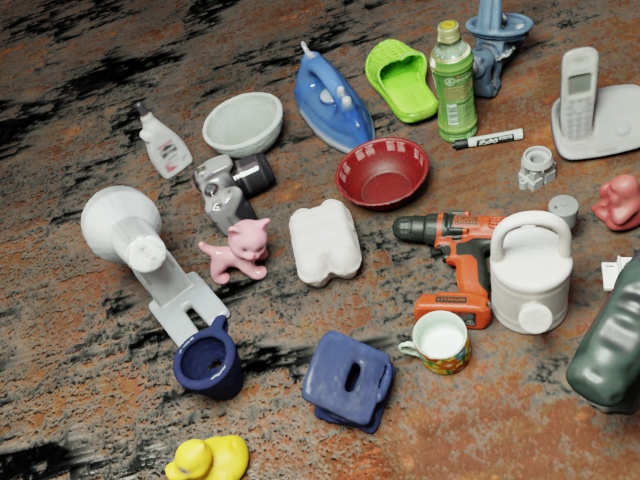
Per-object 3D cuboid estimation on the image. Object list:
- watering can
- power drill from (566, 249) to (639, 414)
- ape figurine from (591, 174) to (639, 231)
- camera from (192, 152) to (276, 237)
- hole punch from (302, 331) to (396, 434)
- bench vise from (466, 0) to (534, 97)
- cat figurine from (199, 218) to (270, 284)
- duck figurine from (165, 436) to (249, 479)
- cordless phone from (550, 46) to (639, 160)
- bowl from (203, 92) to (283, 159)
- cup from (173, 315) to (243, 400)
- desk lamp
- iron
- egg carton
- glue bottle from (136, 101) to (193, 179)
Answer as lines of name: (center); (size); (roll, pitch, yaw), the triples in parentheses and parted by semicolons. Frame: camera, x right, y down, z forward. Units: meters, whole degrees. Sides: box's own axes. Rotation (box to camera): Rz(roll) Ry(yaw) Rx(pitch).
watering can: (0.270, 0.038, 0.728); (0.101, 0.194, 0.172); (-19, 49, 3)
power drill: (0.351, 0.101, 0.641); (0.075, 0.209, 0.230); (28, 66, 34)
ape figurine: (0.432, -0.059, 0.820); (0.076, 0.092, 0.078); (10, 57, 26)
camera: (-0.151, -0.104, 1.045); (0.137, 0.101, 0.143); (-25, 49, -2)
hole punch: (0.041, 0.184, 0.755); (0.100, 0.091, 0.109); (8, 56, 24)
bench vise: (0.318, -0.383, 1.034); (0.121, 0.220, 0.207); (5, 54, 22)
cat figurine: (-0.135, 0.010, 0.937); (0.127, 0.118, 0.067); (-10, 50, 11)
duck figurine: (-0.149, 0.285, 0.741); (0.104, 0.086, 0.077); (-29, 49, -5)
cordless phone: (0.436, -0.219, 0.885); (0.147, 0.185, 0.094); (-11, 50, 10)
bowl: (-0.145, -0.218, 1.152); (0.167, 0.075, 0.167); (-9, 50, 11)
cup: (-0.146, 0.176, 0.822); (0.091, 0.095, 0.118); (1, 53, 19)
desk lamp: (-0.260, 0.034, 0.895); (0.118, 0.214, 0.202); (-40, 51, -14)
iron: (0.029, -0.273, 1.094); (0.118, 0.142, 0.257); (-29, 49, -5)
egg carton: (0.009, 0.003, 0.926); (0.107, 0.069, 0.150); (-18, 49, 4)
glue bottle: (-0.319, -0.203, 1.133); (0.078, 0.173, 0.037); (-42, 52, -16)
